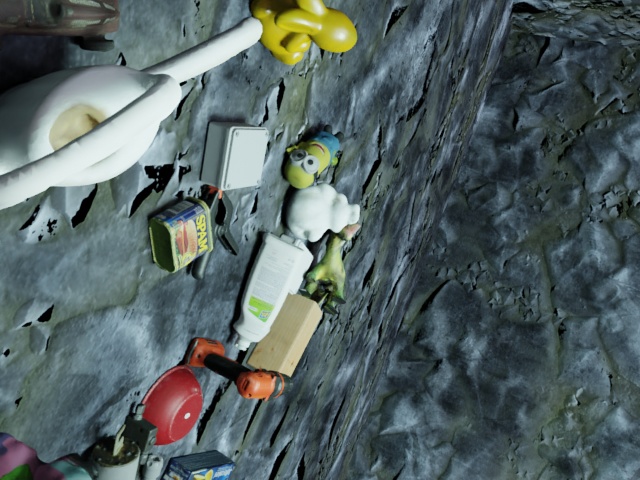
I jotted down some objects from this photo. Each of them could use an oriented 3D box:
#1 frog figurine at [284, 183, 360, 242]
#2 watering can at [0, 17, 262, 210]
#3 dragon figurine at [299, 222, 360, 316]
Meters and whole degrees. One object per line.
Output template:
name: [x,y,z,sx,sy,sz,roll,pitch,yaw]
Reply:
frog figurine: [0.004,-0.059,1.176,0.121,0.160,0.138,29,81,-64]
watering can: [-0.222,-0.141,0.541,0.355,0.224,0.102,-52,133,-38]
dragon figurine: [0.028,0.059,1.376,0.403,0.122,0.247,120,-11,-64]
